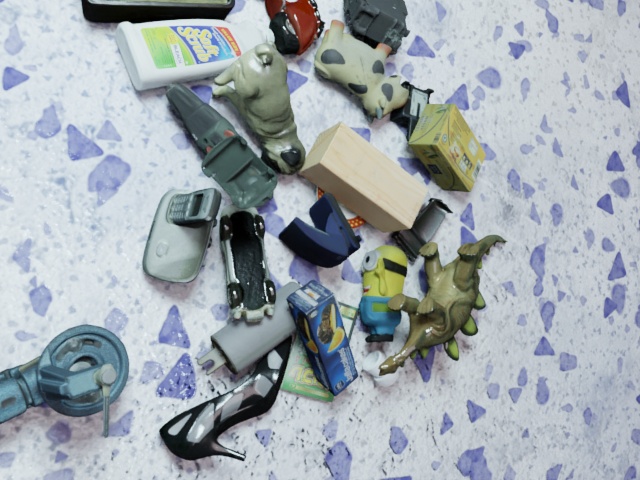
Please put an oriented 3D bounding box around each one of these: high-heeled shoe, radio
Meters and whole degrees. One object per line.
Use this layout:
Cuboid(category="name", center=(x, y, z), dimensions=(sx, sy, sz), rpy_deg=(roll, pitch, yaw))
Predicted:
Cuboid(category="high-heeled shoe", center=(-0.148, 0.245, 0.883), dimensions=(0.145, 0.086, 0.249), rpy_deg=(20, 56, 8))
Cuboid(category="radio", center=(-0.260, -0.417, 0.847), dimensions=(0.229, 0.073, 0.131), rpy_deg=(-10, 92, -27))

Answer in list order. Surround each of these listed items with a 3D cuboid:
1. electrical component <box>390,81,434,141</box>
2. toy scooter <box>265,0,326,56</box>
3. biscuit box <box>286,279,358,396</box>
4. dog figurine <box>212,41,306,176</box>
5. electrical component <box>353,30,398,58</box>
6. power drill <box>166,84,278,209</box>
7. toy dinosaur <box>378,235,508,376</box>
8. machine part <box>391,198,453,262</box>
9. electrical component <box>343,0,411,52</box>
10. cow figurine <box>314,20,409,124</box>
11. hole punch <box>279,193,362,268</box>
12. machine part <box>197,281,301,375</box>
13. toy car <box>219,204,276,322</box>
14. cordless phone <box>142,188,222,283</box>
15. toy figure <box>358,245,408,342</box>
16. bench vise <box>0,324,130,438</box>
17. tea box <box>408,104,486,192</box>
Cuboid(category="electrical component", center=(0.183, -0.247, 1.067), dimensions=(0.075, 0.048, 0.119), rpy_deg=(7, 84, -25))
Cuboid(category="toy scooter", center=(-0.044, -0.424, 0.955), dimensions=(0.135, 0.075, 0.183), rpy_deg=(-28, 94, -26))
Cuboid(category="biscuit box", center=(0.008, 0.165, 0.890), dimensions=(0.059, 0.063, 0.202), rpy_deg=(-34, 127, -23))
Cuboid(category="dog figurine", center=(-0.071, -0.207, 0.879), dimensions=(0.121, 0.172, 0.190), rpy_deg=(-37, 96, -12))
Cuboid(category="electrical component", center=(0.109, -0.386, 1.054), dimensions=(0.094, 0.021, 0.063), rpy_deg=(-8, 90, -25))
Cuboid(category="power drill", center=(-0.148, -0.135, 0.820), dimensions=(0.086, 0.207, 0.231), rpy_deg=(-44, 117, -3))
Cuboid(category="toy dinosaur", center=(0.252, 0.097, 1.026), dimensions=(0.471, 0.105, 0.198), rpy_deg=(-44, 131, -30))
Cuboid(category="machine part", center=(0.205, -0.029, 1.072), dimensions=(0.139, 0.039, 0.084), rpy_deg=(-45, 101, -20))
Cuboid(category="electrical component", center=(0.105, -0.431, 1.008), dimensions=(0.115, 0.058, 0.134), rpy_deg=(18, 47, -27))
Cuboid(category="cow figurine", center=(0.079, -0.301, 0.996), dimensions=(0.195, 0.085, 0.127), rpy_deg=(24, 89, -16))
Cuboid(category="hole punch", center=(-0.002, -0.003, 0.921), dimensions=(0.092, 0.142, 0.116), rpy_deg=(-32, 87, -26))
Cuboid(category="machine part", center=(-0.092, 0.144, 0.894), dimensions=(0.243, 0.079, 0.079), rpy_deg=(-33, 101, -24))
Cuboid(category="toy car", center=(-0.120, 0.035, 0.874), dimensions=(0.073, 0.056, 0.202), rpy_deg=(-4, 69, -20))
Cuboid(category="cordless phone", center=(-0.190, -0.007, 0.796), dimensions=(0.088, 0.184, 0.146), rpy_deg=(19, 79, -28))
Cuboid(category="toy figure", center=(0.118, 0.100, 0.999), dimensions=(0.089, 0.082, 0.180), rpy_deg=(6, 80, -36))
Cuboid(category="bench vise", center=(-0.339, 0.181, 0.694), dimensions=(0.223, 0.241, 0.128), rpy_deg=(-8, 87, -42))
Cuboid(category="tea box", center=(0.253, -0.178, 1.056), dimensions=(0.169, 0.068, 0.098), rpy_deg=(42, 68, -42))
